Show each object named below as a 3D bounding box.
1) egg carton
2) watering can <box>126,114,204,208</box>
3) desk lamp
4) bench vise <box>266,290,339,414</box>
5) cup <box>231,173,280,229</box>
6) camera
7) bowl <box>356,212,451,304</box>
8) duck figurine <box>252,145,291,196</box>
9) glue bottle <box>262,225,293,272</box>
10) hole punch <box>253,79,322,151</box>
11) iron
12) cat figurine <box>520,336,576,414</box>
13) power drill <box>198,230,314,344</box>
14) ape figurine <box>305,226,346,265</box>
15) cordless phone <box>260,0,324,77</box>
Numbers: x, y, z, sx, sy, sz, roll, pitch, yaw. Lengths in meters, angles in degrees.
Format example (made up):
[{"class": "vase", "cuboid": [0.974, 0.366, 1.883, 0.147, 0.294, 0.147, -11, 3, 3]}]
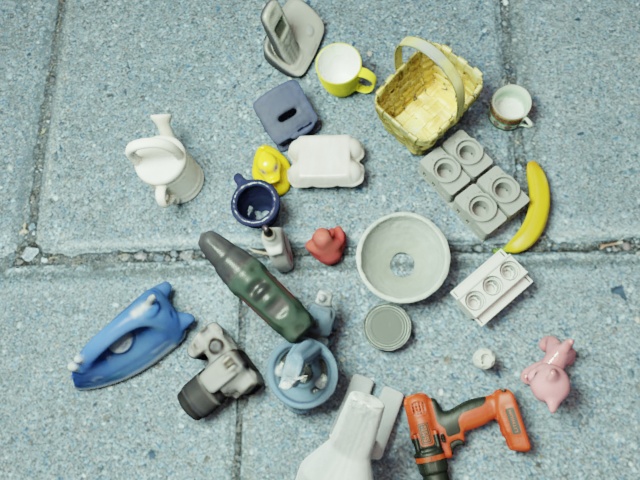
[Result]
[{"class": "egg carton", "cuboid": [0.012, -0.150, 1.108, 0.150, 0.069, 0.107, -2, 75, 5]}, {"class": "watering can", "cuboid": [-0.297, -0.152, 1.076, 0.101, 0.194, 0.173, -25, 74, -1]}, {"class": "desk lamp", "cuboid": [0.051, 0.317, 0.903, 0.117, 0.214, 0.203, 20, 78, 11]}, {"class": "bench vise", "cuboid": [-0.033, 0.181, 0.945, 0.121, 0.220, 0.207, -3, 75, 5]}, {"class": "cup", "cuboid": [-0.122, -0.067, 1.086, 0.092, 0.095, 0.117, -35, 74, -4]}, {"class": "camera", "cuboid": [-0.193, 0.238, 1.008, 0.137, 0.101, 0.143, -40, 75, -5]}, {"class": "bowl", "cuboid": [0.149, 0.038, 1.040, 0.167, 0.075, 0.167, -1, 75, 6]}, {"class": "duck figurine", "cuboid": [-0.099, -0.144, 1.109, 0.077, 0.086, 0.104, -19, 74, 1]}, {"class": "glue bottle", "cuboid": [-0.081, 0.004, 1.022, 0.037, 0.173, 0.078, -16, 74, 2]}, {"class": "hole punch", "cuboid": [-0.063, -0.246, 1.131, 0.108, 0.091, 0.101, -33, 74, -3]}, {"class": "iron", "cuboid": [-0.361, 0.182, 1.019, 0.258, 0.141, 0.118, -39, 74, -5]}, {"class": "cat figurine", "cuboid": [0.385, 0.218, 0.945, 0.067, 0.118, 0.128, 30, 80, 13]}, {"class": "power drill", "cuboid": [-0.101, 0.088, 0.983, 0.229, 0.208, 0.076, 41, 83, 15]}, {"class": "ape figurine", "cuboid": [0.010, 0.004, 1.055, 0.077, 0.092, 0.076, -7, 74, 4]}, {"class": "cordless phone", "cuboid": [-0.060, -0.427, 1.130, 0.094, 0.185, 0.148, 19, 78, 11]}]
